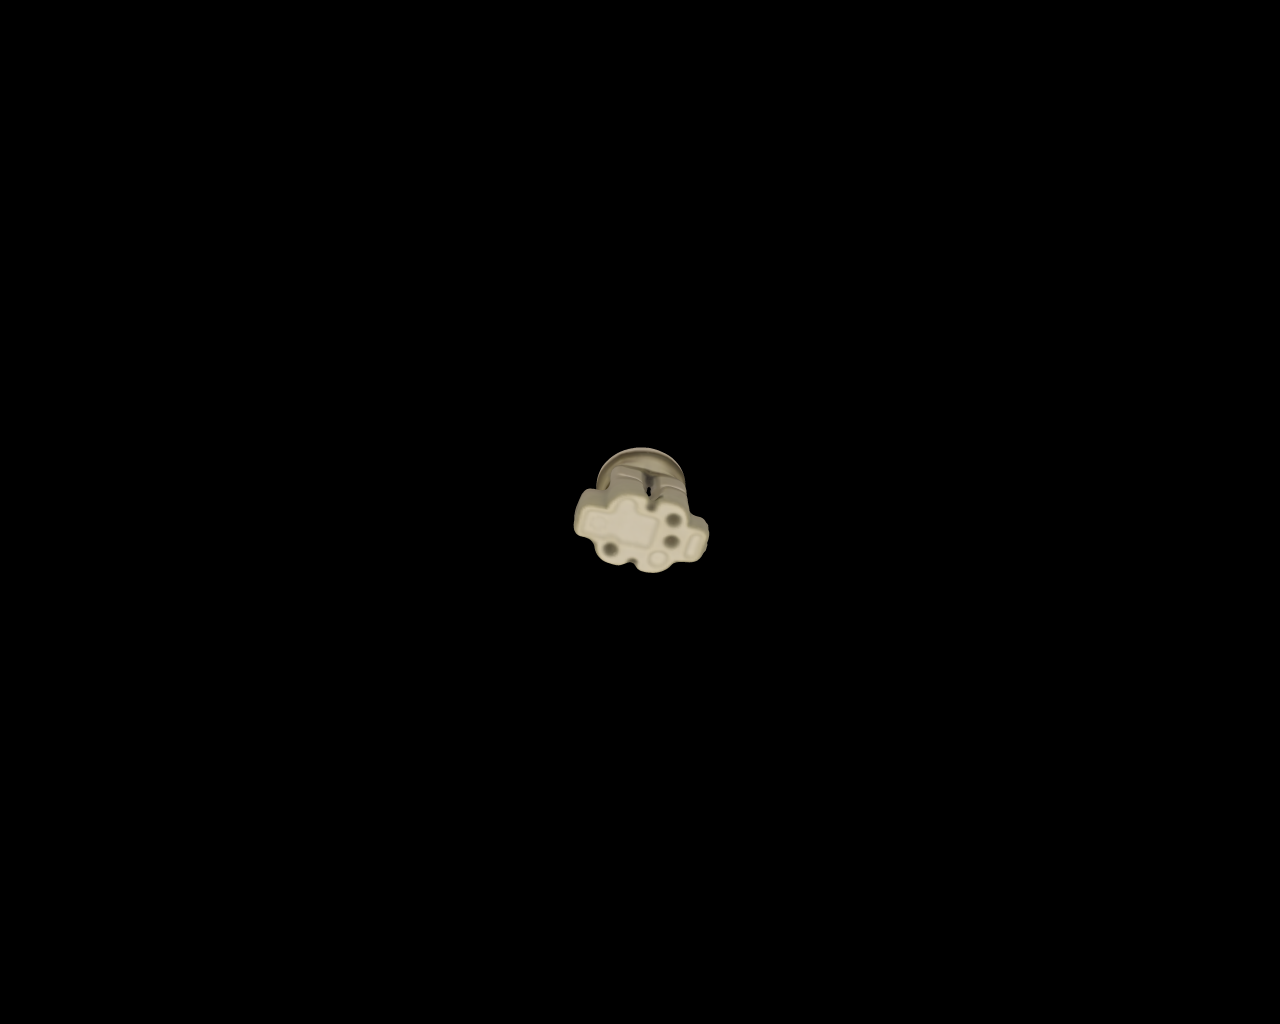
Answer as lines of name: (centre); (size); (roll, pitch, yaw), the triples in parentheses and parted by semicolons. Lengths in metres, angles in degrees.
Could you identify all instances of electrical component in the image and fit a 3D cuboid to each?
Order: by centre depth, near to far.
electrical component: (0.001, -0.003, 0.650); (0.078, 0.057, 0.057); (14, 33, -9)
